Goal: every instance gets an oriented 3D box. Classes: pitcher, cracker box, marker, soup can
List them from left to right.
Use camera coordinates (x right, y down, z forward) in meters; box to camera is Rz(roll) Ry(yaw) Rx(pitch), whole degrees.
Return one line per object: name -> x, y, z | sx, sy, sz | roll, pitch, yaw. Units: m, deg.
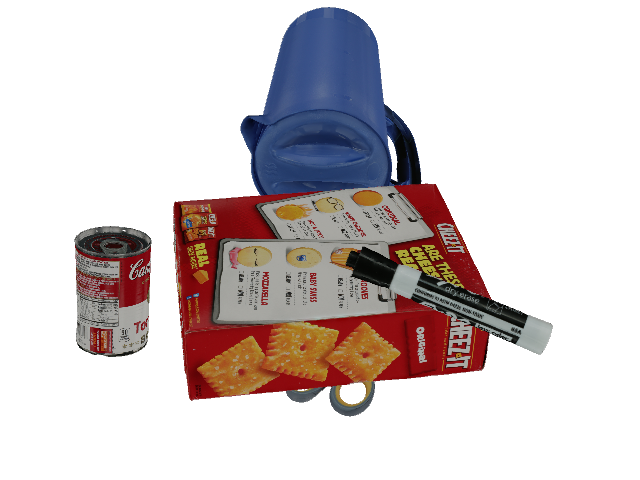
soup can -> -0.189, 0.047, 0.971 | 0.068, 0.102, 0.068 | 4, 21, -2
cracker box -> 0.001, 0.034, 0.796 | 0.213, 0.072, 0.164 | -4, 35, -8
pitcher -> 0.015, -0.133, 1.088 | 0.145, 0.149, 0.242 | -13, 37, 14
marker -> 0.071, 0.033, 0.604 | 0.121, 0.020, 0.020 | 22, 2, 6

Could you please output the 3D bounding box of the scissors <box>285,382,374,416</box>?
scissors -> 0.049, 0.108, 1.091 | 0.096, 0.016, 0.201 | 34, 54, 28
